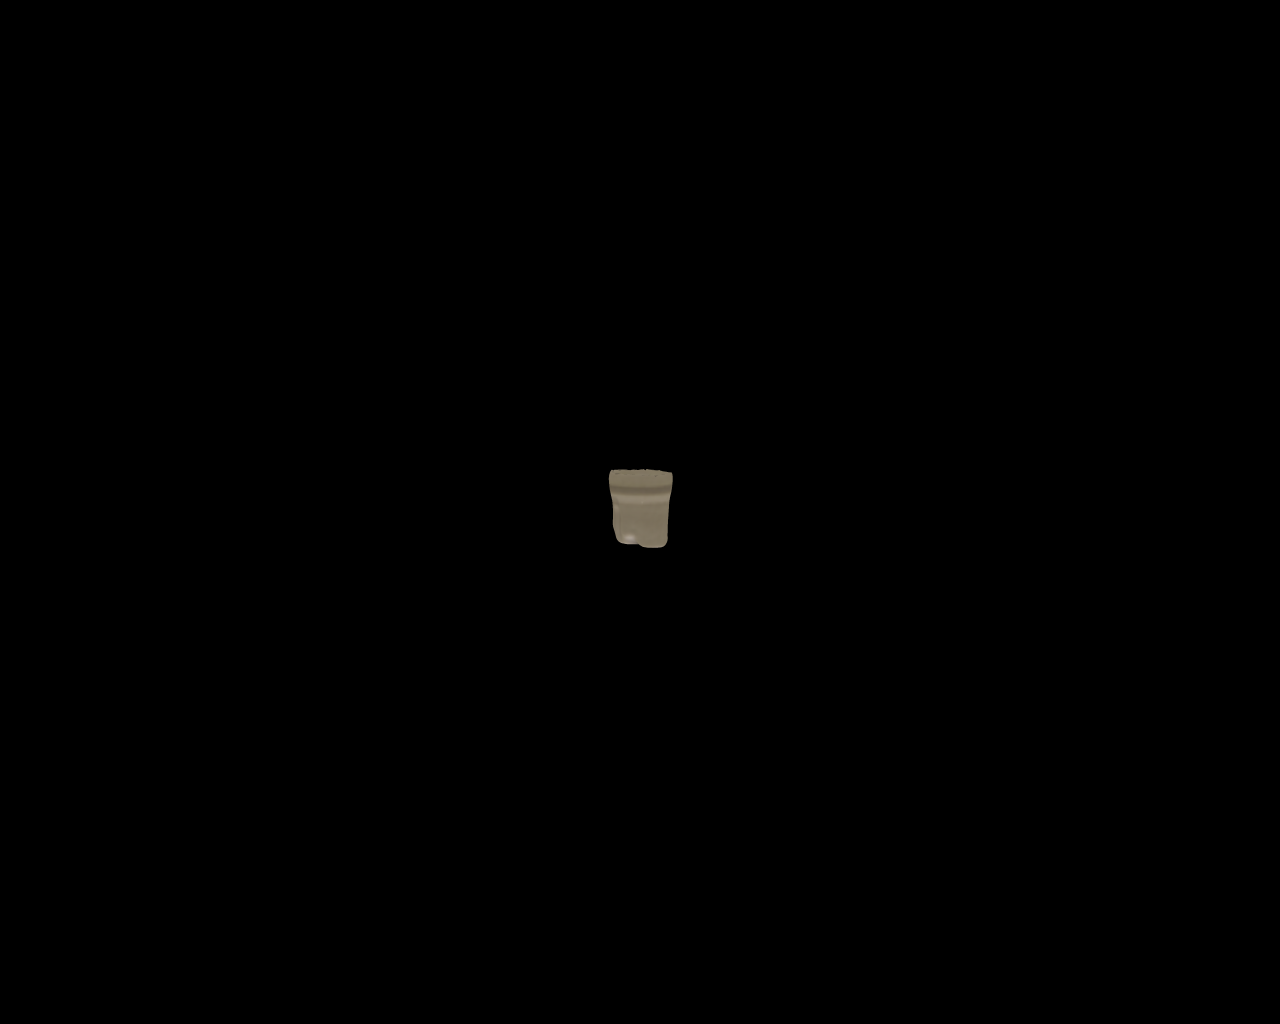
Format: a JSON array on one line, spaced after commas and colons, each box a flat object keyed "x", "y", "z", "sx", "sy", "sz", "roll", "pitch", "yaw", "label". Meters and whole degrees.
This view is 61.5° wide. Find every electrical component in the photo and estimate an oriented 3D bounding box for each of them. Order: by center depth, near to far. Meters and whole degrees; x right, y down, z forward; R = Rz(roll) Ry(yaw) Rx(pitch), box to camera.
[{"x": 0.001, "y": -0.003, "z": 0.650, "sx": 0.040, "sy": 0.046, "sz": 0.040, "roll": 0, "pitch": 7, "yaw": 0, "label": "electrical component"}]
